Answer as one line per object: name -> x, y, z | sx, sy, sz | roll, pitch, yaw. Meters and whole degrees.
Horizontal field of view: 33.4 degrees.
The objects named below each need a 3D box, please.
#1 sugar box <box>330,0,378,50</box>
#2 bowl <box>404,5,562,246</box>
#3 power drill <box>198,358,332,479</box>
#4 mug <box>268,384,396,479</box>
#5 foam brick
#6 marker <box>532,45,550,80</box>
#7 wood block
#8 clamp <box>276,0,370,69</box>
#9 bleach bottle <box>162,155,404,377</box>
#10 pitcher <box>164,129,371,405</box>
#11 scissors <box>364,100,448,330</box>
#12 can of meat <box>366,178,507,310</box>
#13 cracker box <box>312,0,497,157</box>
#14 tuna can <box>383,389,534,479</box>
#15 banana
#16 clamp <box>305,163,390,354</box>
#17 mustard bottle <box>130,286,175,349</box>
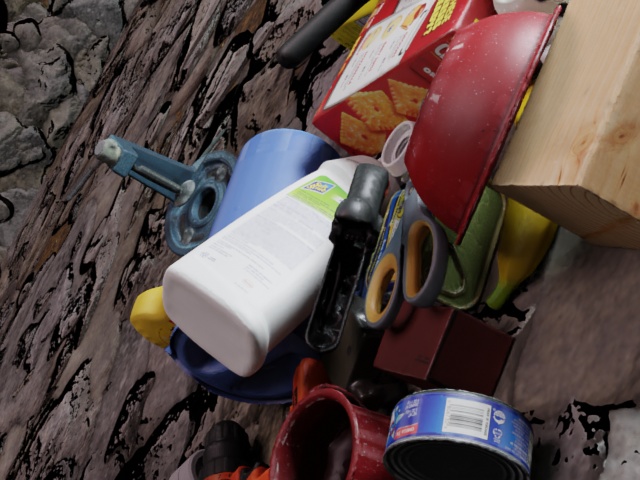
sugar box -> 0.076, -0.263, 1.112 | 0.176, 0.048, 0.093 | -10, 54, 64
bowl -> 0.095, -0.080, 0.674 | 0.162, 0.055, 0.162 | 24, -91, -83
power drill -> -0.040, 0.181, 0.862 | 0.188, 0.057, 0.184 | -52, 28, 31
mug -> 0.023, 0.145, 0.711 | 0.093, 0.081, 0.117 | -51, 35, 24
foam brick -> 0.081, 0.076, 0.720 | 0.078, 0.051, 0.053 | 5, 71, 66
marker -> 0.183, -0.137, 0.733 | 0.121, 0.020, 0.020 | -23, 42, 34
wood block -> 0.195, -0.105, 0.624 | 0.206, 0.090, 0.091 | -66, 22, -7
clamp -> 0.047, -0.248, 1.025 | 0.210, 0.036, 0.164 | -26, 25, 48
bleach bottle -> -0.006, 0.001, 0.860 | 0.250, 0.103, 0.068 | -37, -28, -37
pitcher -> -0.034, 0.015, 0.962 | 0.145, 0.149, 0.242 | 119, 167, -49
scissors -> 0.059, -0.015, 0.763 | 0.096, 0.016, 0.201 | -53, 23, 32
can of meat -> 0.083, 0.003, 0.790 | 0.084, 0.057, 0.102 | -16, 51, 62
cracker box -> 0.100, -0.172, 0.903 | 0.214, 0.072, 0.164 | -23, 34, 57
tuna can -> 0.081, 0.121, 0.625 | 0.086, 0.086, 0.033 | -35, 33, 49
banana -> 0.145, -0.051, 0.742 | 0.070, 0.037, 0.197 | -30, 39, 53
clamp -> 0.023, 0.004, 0.777 | 0.171, 0.039, 0.120 | -58, -11, -67
mustard bottle -> -0.117, 0.069, 1.097 | 0.192, 0.096, 0.058 | -27, 40, 54
